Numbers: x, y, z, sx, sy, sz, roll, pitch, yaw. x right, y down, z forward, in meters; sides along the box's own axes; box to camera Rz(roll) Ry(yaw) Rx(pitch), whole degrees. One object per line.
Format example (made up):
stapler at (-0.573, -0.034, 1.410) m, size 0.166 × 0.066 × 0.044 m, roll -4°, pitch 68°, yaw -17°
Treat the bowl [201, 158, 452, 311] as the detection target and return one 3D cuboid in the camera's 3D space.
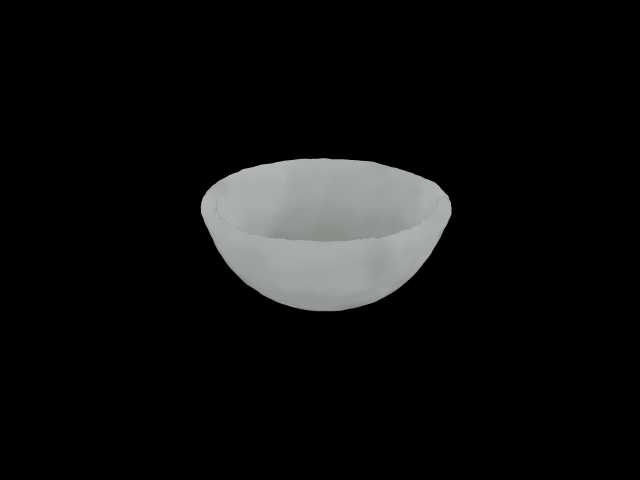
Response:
bowl at (0.004, 0.001, 0.400) m, size 0.167 × 0.075 × 0.167 m, roll 0°, pitch 26°, yaw 0°
